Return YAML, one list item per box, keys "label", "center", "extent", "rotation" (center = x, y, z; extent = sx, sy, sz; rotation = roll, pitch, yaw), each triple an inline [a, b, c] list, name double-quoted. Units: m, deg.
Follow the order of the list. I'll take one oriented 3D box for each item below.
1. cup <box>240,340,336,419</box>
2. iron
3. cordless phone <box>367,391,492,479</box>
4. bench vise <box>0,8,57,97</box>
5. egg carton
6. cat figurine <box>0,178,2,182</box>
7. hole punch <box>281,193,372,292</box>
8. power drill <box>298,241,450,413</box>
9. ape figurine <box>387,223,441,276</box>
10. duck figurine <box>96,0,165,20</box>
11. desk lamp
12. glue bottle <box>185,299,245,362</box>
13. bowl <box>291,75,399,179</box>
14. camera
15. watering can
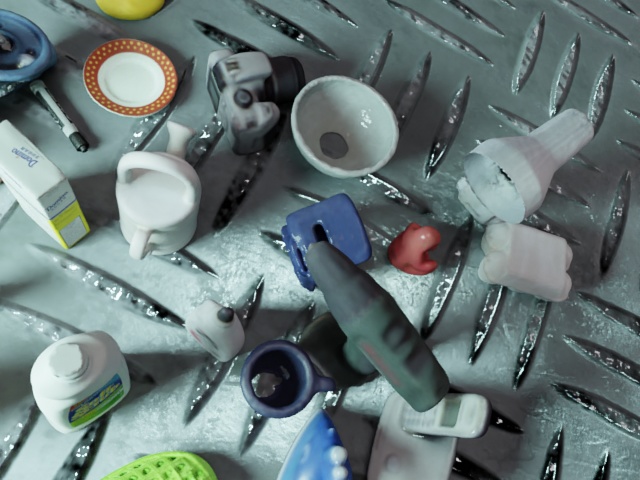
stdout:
- label: "cup"
  center: [-0.046, 0.178, 0.715]
  extent: [0.118, 0.095, 0.092]
  rotation: [9, 69, -13]
- label: "iron"
  center: [0.005, 0.321, 0.654]
  extent: [0.119, 0.141, 0.258]
  rotation: [10, 69, -13]
- label: "cordless phone"
  center: [0.136, 0.251, 0.693]
  extent: [0.094, 0.185, 0.147]
  rotation: [20, 67, -8]
- label: "bench vise"
  center: [-0.405, -0.218, 0.680]
  extent: [0.121, 0.219, 0.207]
  rotation: [22, 66, -8]
- label: "egg carton"
  center: [0.320, 0.034, 0.889]
  extent: [0.150, 0.069, 0.107]
  rotation: [16, 67, -11]
- label: "cat figurine"
  center: [-0.458, -0.100, 0.678]
  extent: [0.128, 0.117, 0.067]
  rotation: [-24, 79, -22]
- label: "hole punch"
  center: [0.007, 0.003, 0.795]
  extent: [0.101, 0.091, 0.108]
  rotation: [-17, 77, -21]
- label: "power drill"
  center: [0.045, 0.116, 0.701]
  extent: [0.229, 0.208, 0.076]
  rotation: [45, 65, 2]
- label: "ape figurine"
  center: [0.144, 0.008, 0.833]
  extent: [0.076, 0.092, 0.078]
  rotation: [3, 70, -15]
- label: "duck figurine"
  center: [-0.282, -0.382, 0.848]
  extent: [0.105, 0.086, 0.077]
  rotation: [-19, 77, -22]
- label: "desk lamp"
  center: [0.290, -0.101, 0.848]
  extent: [0.204, 0.213, 0.118]
  rotation: [-34, 83, -24]
- label: "glue bottle"
  center: [-0.120, 0.101, 0.677]
  extent: [0.078, 0.173, 0.037]
  rotation: [39, 65, 0]
- label: "bowl"
  center: [0.030, -0.159, 0.868]
  extent: [0.168, 0.074, 0.167]
  rotation: [5, 70, -15]
- label: "camera"
  center: [-0.085, -0.220, 0.841]
  extent: [0.137, 0.100, 0.143]
  rotation: [-18, 77, -21]
- label: "watering can"
  center: [-0.197, -0.064, 0.701]
  extent: [0.101, 0.194, 0.173]
  rotation: [-3, 72, -17]
